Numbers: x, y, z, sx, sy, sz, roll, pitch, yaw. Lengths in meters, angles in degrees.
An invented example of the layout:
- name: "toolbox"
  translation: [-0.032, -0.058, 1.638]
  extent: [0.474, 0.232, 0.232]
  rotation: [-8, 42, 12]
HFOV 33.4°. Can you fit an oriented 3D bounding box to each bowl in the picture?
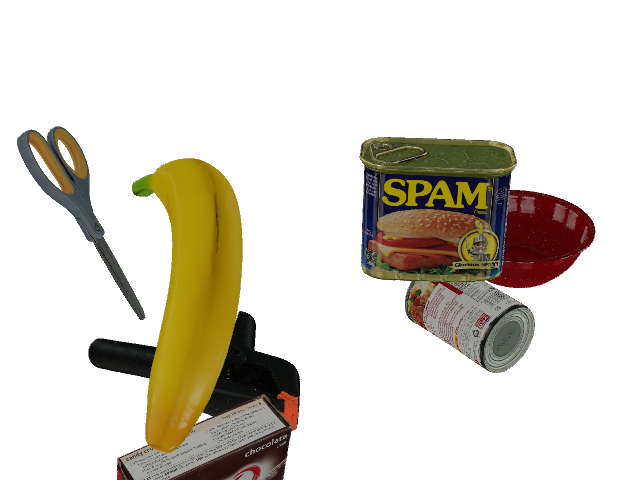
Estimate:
- name: "bowl"
  translation: [0.210, 0.004, 1.148]
  extent: [0.162, 0.055, 0.162]
  rotation: [-1, 30, 0]

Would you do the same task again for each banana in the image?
- name: "banana"
  translation: [-0.067, 0.016, 0.556]
  extent: [0.037, 0.198, 0.070]
  rotation: [22, -55, -27]

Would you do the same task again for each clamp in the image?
- name: "clamp"
  translation: [-0.075, 0.107, 0.906]
  extent: [0.164, 0.036, 0.210]
  rotation: [-13, 22, -41]

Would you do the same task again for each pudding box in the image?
- name: "pudding box"
  translation: [-0.077, 0.159, 0.697]
  extent: [0.113, 0.090, 0.039]
  rotation: [-22, 50, -31]

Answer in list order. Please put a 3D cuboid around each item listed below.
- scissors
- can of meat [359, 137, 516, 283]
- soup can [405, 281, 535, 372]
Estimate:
- name: "scissors"
  translation: [-0.213, -0.026, 1.001]
  extent: [0.016, 0.201, 0.096]
  rotation: [-24, 26, 19]
- name: "can of meat"
  translation: [0.076, -0.020, 0.718]
  extent: [0.102, 0.084, 0.057]
  rotation: [2, 24, 3]
- name: "soup can"
  translation: [0.136, 0.067, 0.970]
  extent: [0.068, 0.068, 0.102]
  rotation: [0, 23, -41]
